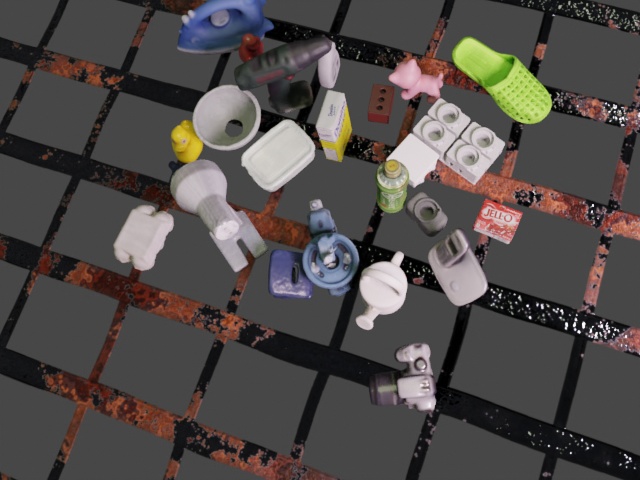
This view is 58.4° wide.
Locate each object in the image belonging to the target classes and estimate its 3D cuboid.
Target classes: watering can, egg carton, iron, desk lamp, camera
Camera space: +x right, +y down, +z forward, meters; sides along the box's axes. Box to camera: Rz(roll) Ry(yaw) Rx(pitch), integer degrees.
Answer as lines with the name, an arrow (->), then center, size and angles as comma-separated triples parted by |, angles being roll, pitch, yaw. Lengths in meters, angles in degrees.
watering can -> 0.131, 0.104, 1.201 | 0.101, 0.194, 0.173 | 4, 77, 7
egg carton -> -0.414, -0.007, 1.348 | 0.107, 0.069, 0.150 | 22, 80, 11
iron -> -0.254, -0.549, 1.423 | 0.258, 0.141, 0.118 | -18, 75, 2
desk lamp -> -0.219, -0.054, 1.264 | 0.118, 0.213, 0.203 | -35, 76, -3
camera -> 0.169, 0.292, 1.200 | 0.136, 0.101, 0.143 | -7, 76, 4

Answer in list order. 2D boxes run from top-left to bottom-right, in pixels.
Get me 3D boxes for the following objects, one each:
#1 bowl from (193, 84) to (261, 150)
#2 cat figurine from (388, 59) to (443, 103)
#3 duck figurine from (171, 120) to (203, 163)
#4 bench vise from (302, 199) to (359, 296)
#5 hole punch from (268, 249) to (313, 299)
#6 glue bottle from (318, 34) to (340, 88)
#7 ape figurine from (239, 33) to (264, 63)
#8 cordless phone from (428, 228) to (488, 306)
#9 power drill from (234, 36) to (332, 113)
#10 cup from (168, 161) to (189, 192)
bowl -> -0.219, -0.285, 1.391 | 0.167, 0.075, 0.167 | -1, 77, 6
cat figurine -> 0.227, -0.381, 1.345 | 0.127, 0.118, 0.067 | 8, 78, 8
duck figurine -> -0.331, -0.248, 1.388 | 0.077, 0.086, 0.104 | 1, 77, 6
bench vise -> 0.001, 0.011, 1.223 | 0.121, 0.220, 0.207 | -33, 75, -2
hole punch -> -0.062, 0.076, 1.281 | 0.101, 0.091, 0.109 | 1, 77, 6
glue bottle -> 0.017, -0.432, 1.350 | 0.037, 0.173, 0.078 | 15, 79, 10
ape figurine -> -0.169, -0.476, 1.422 | 0.076, 0.092, 0.078 | 19, 79, 10
cordless phone -> 0.296, 0.053, 1.200 | 0.094, 0.185, 0.147 | -28, 75, -1
power drill -> -0.075, -0.381, 1.330 | 0.229, 0.208, 0.075 | -15, 75, 2
cup -> -0.307, -0.132, 1.353 | 0.092, 0.095, 0.117 | -44, 76, -5
